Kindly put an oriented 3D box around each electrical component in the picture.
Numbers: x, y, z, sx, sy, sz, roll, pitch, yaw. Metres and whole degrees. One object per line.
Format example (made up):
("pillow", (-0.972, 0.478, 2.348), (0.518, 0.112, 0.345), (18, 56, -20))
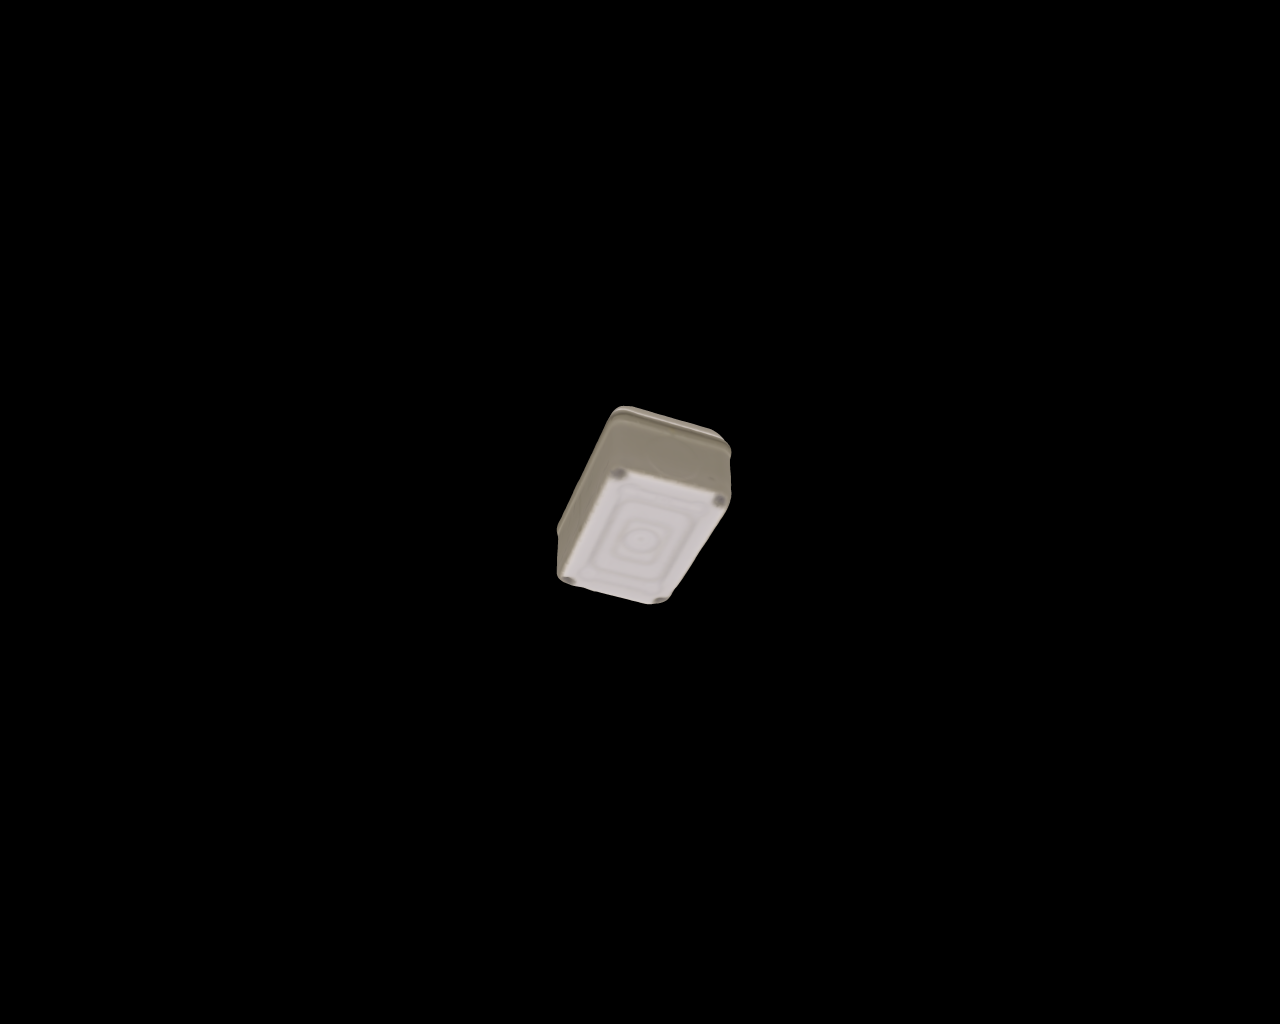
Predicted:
("electrical component", (0.001, -0.003, 0.650), (0.078, 0.057, 0.113), (15, -46, -15))
